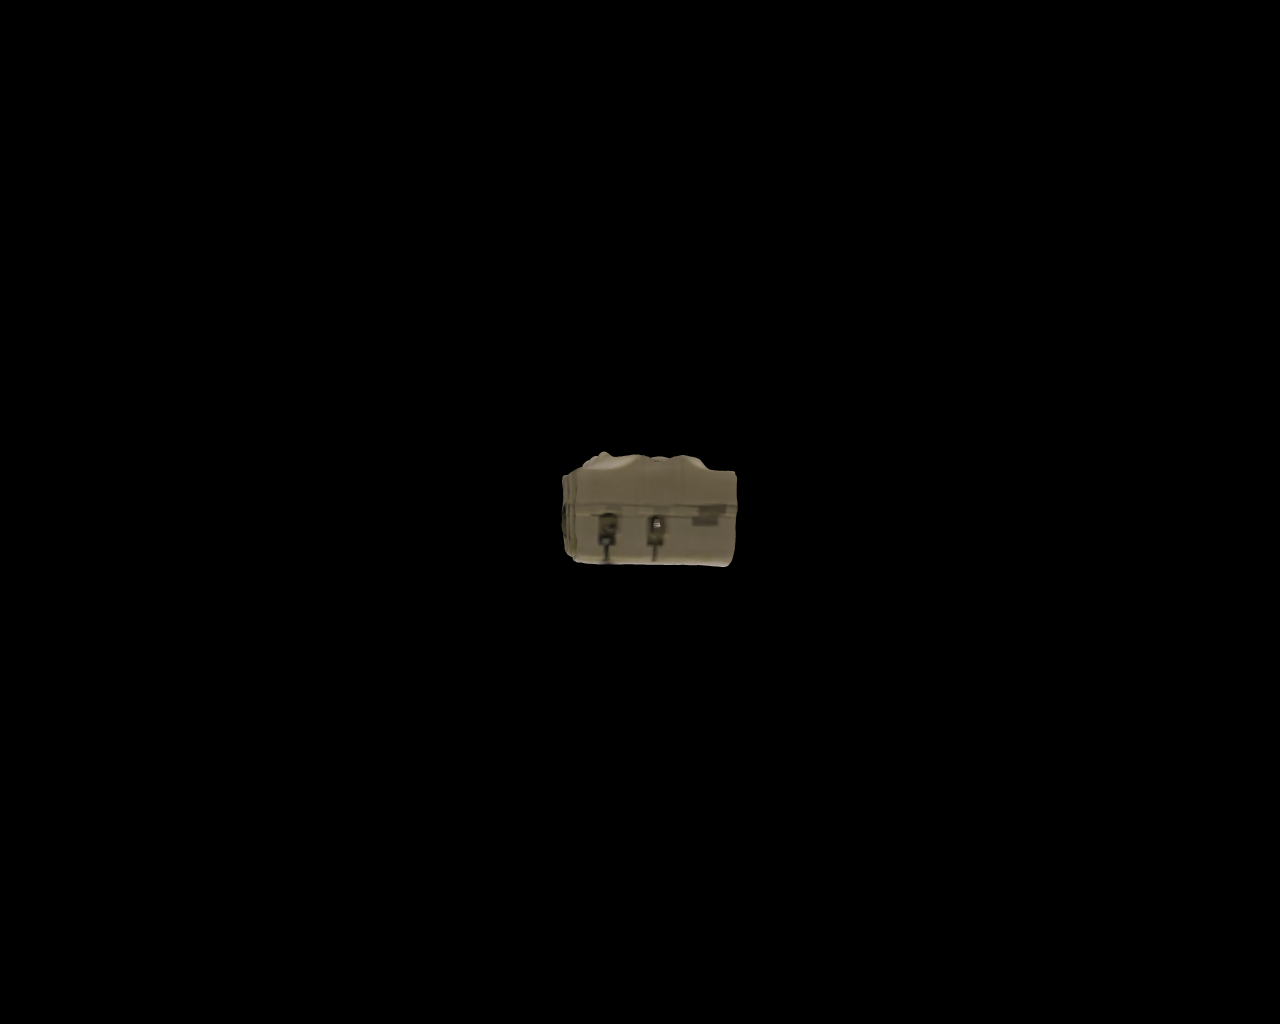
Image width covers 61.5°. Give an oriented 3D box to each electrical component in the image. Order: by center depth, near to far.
[{"bbox_3d":[0.001,-0.003,0.650,0.089,0.061,0.150,0,0,-7],"label":"electrical component"}]
